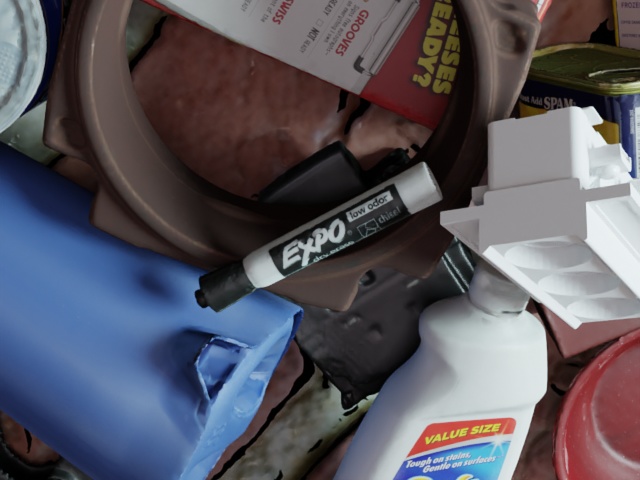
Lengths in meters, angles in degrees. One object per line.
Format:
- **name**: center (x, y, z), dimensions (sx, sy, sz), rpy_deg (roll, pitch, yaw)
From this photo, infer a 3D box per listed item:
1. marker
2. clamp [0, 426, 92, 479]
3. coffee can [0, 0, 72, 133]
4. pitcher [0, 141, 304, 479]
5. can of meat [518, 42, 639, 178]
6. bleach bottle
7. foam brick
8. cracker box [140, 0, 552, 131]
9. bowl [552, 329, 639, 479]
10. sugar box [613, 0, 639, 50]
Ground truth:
- **marker**: center (-0.003, 0.001, 0.475), dimensions (0.121, 0.020, 0.020), rpy_deg (-27, 104, 13)
- **clamp**: center (-0.165, 0.161, 0.663), dimensions (0.165, 0.036, 0.210), rpy_deg (-39, 100, 11)
- **coffee can**: center (-0.172, -0.108, 0.532), dimensions (0.103, 0.140, 0.103), rpy_deg (0, 106, 0)
- **pitcher**: center (-0.142, 0.037, 0.570), dimensions (0.243, 0.144, 0.149), rpy_deg (32, 113, 8)
- **can of meat**: center (0.149, -0.055, 0.567), dimensions (0.057, 0.102, 0.084), rpy_deg (-17, 113, -23)
- **bleach bottle**: center (0.057, 0.122, 0.597), dimensions (0.102, 0.068, 0.251), rpy_deg (10, 117, -11)
- **foam brick**: center (0.144, 0.022, 0.603), dimensions (0.051, 0.078, 0.053), rpy_deg (-24, 103, 7)
- **cracker box**: center (0.017, -0.167, 0.552), dimensions (0.213, 0.072, 0.164), rpy_deg (22, 107, -7)
- **bowl**: center (0.214, 0.109, 0.639), dimensions (0.162, 0.055, 0.162), rpy_deg (0, 106, 0)
- **sugar box**: center (0.198, -0.113, 0.554), dimensions (0.048, 0.093, 0.176), rpy_deg (-14, 107, -25)
